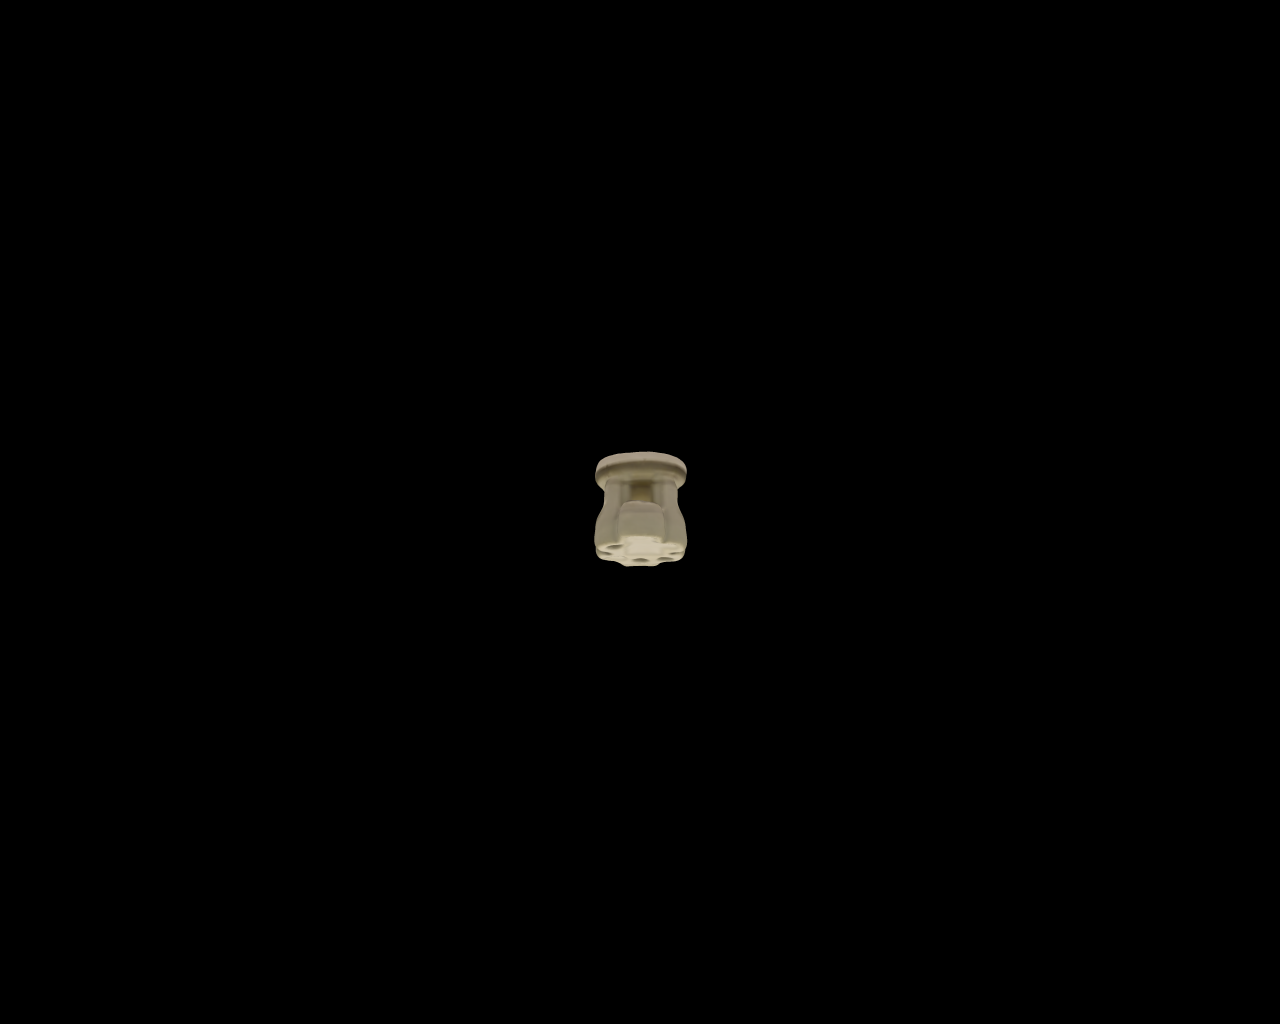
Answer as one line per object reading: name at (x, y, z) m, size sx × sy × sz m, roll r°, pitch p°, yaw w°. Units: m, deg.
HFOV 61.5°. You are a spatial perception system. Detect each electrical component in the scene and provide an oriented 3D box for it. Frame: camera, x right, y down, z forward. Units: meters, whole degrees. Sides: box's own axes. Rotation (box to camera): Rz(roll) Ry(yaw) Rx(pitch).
electrical component at (0.001, -0.003, 0.650) m, size 0.058 × 0.057 × 0.078 m, roll 0°, pitch -17°, yaw 0°
